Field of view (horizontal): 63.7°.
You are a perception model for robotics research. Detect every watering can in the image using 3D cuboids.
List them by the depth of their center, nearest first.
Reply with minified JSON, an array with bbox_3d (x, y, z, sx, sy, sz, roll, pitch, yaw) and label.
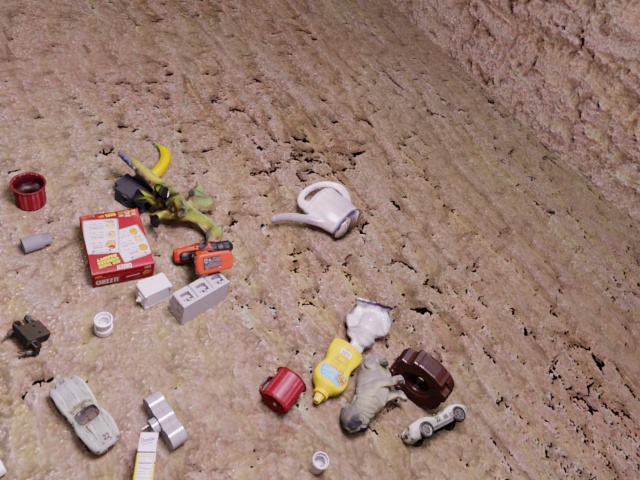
[{"bbox_3d":[0.005,-0.089,1.765,0.226,0.101,0.353,38,47,14],"label":"watering can"}]

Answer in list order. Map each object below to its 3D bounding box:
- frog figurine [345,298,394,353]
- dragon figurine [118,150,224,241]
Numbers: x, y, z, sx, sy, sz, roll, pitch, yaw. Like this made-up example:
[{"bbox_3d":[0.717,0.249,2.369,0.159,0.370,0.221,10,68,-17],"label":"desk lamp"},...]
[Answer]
[{"bbox_3d":[0.138,0.260,1.517,0.137,0.122,0.161,19,80,-14],"label":"frog figurine"},{"bbox_3d":[-0.444,-0.138,1.629,0.414,0.120,0.244,53,25,15],"label":"dragon figurine"}]
